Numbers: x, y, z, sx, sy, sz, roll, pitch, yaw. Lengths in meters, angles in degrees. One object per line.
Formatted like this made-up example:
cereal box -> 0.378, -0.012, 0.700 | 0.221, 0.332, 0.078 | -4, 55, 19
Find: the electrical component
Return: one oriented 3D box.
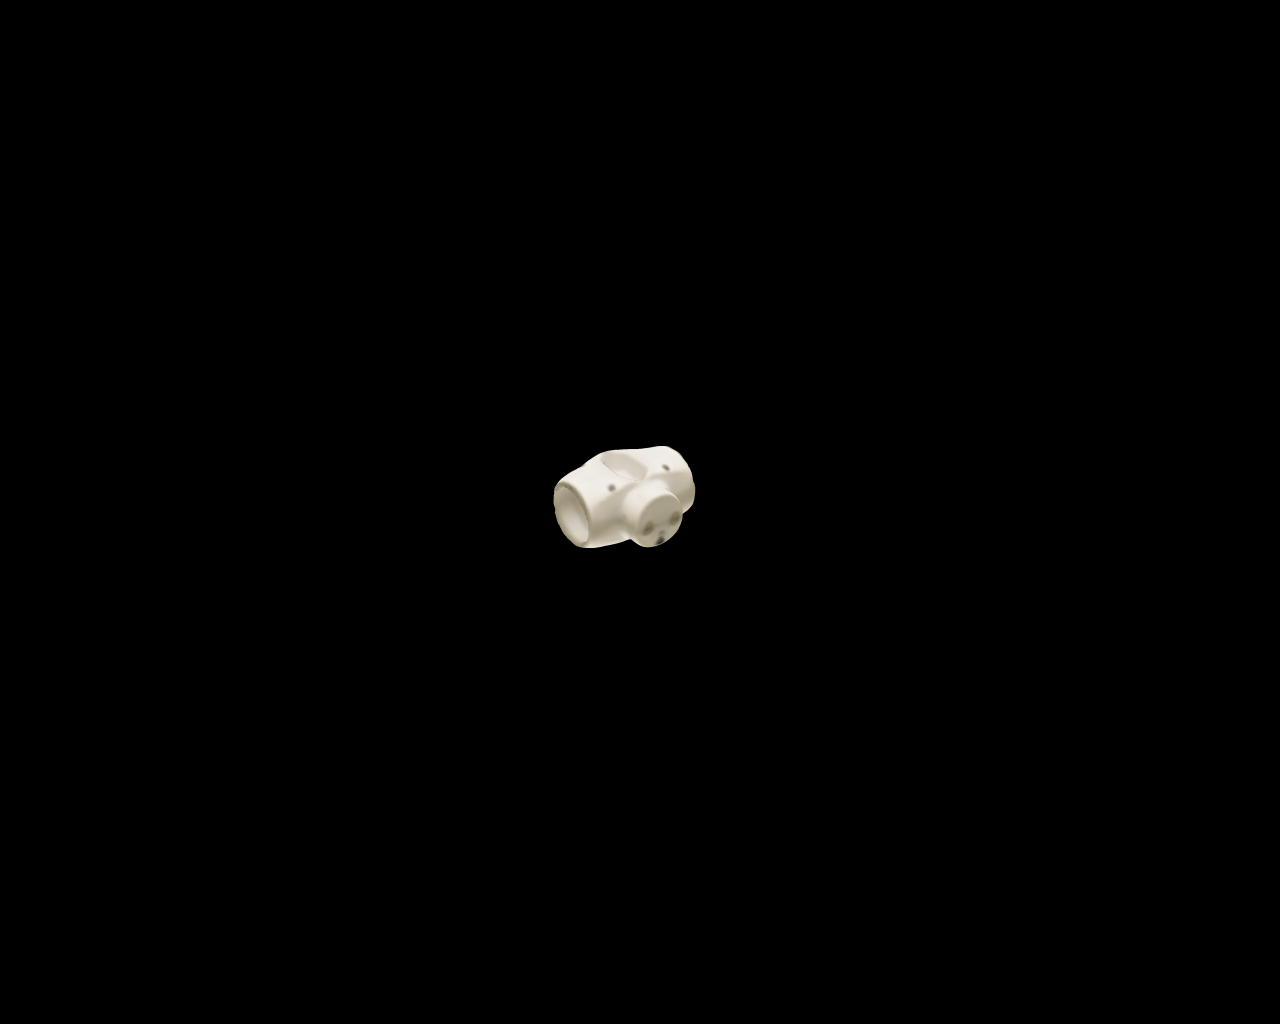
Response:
electrical component -> 0.001, -0.003, 0.650 | 0.077, 0.043, 0.079 | -20, 36, -29
